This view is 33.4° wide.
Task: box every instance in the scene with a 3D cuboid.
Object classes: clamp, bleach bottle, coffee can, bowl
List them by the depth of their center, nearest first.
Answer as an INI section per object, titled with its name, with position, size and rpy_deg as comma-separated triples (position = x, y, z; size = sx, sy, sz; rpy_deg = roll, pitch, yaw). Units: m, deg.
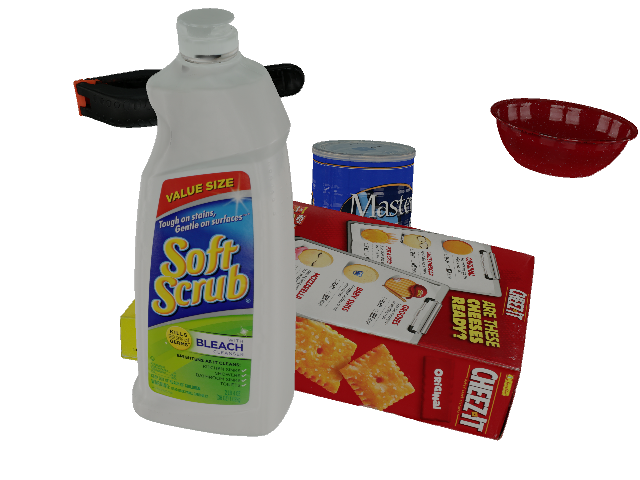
[bleach bottle]
position = -0.065, -0.007, 0.606
size = 0.103, 0.251, 0.068
rpy_deg = 8, 32, 13
[clamp]
position = -0.096, -0.110, 0.799
size = 0.172, 0.039, 0.120
rpy_deg = 8, 22, 18
[coffee can]
position = 0.041, -0.025, 1.071
size = 0.103, 0.140, 0.103
rpy_deg = 2, 13, -1
[bowl]
position = 0.265, -0.110, 1.183
size = 0.162, 0.055, 0.162
rpy_deg = 5, 23, -2

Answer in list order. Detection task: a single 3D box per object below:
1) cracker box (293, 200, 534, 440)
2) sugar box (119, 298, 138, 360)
[cracker box]
position = 0.042, 0.053, 0.793
size = 0.214, 0.072, 0.164
rpy_deg = 13, 30, 8
[sugar box]
position = -0.103, 0.050, 0.937
size = 0.093, 0.048, 0.176
rpy_deg = 6, 26, 8
